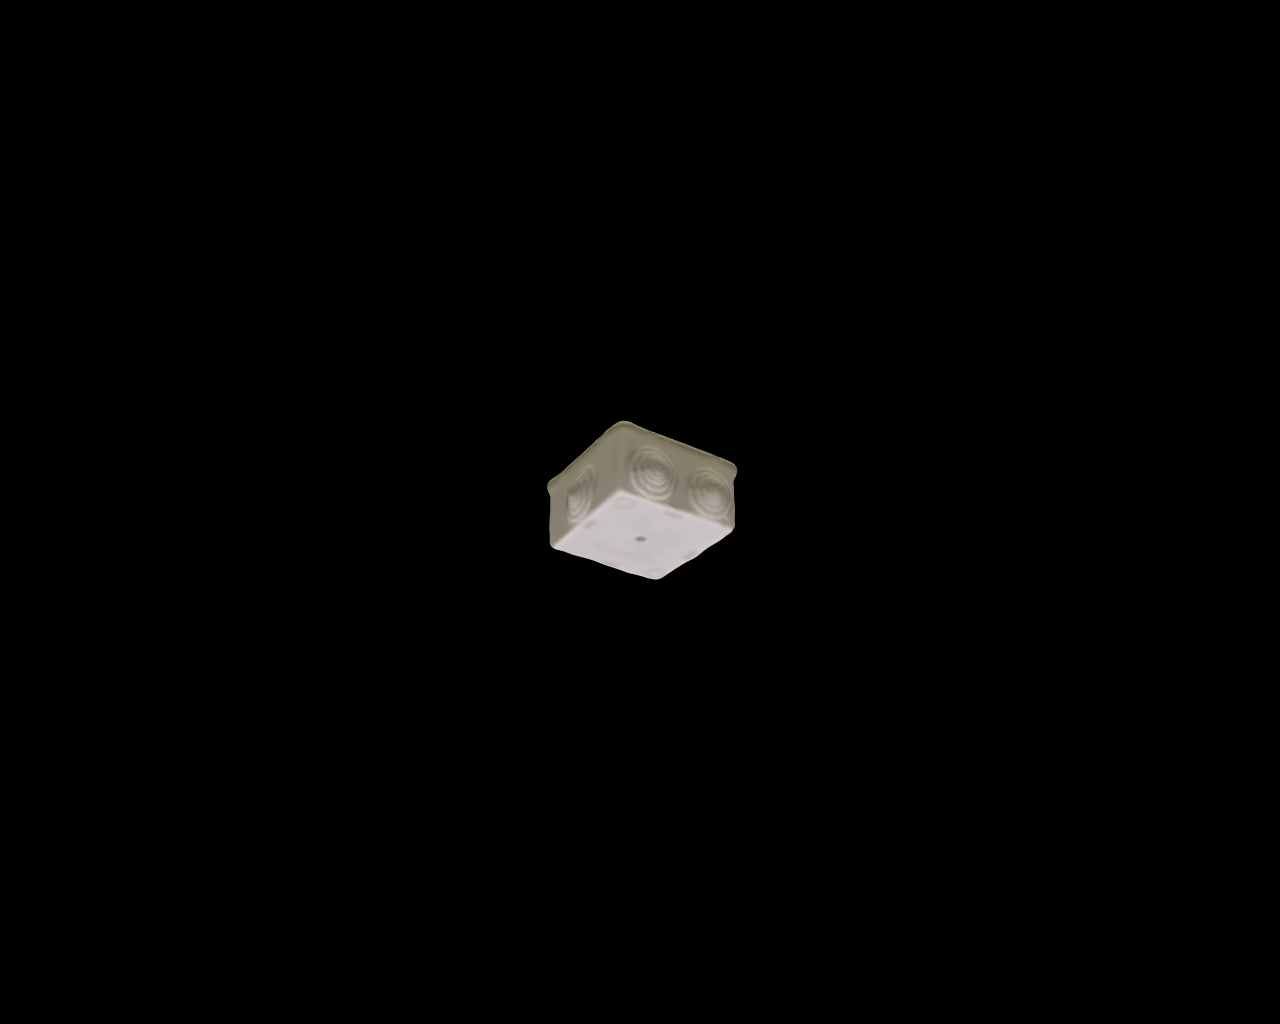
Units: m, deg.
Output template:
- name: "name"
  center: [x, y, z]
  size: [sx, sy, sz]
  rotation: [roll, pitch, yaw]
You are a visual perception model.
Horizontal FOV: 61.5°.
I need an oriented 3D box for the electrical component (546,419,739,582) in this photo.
- name: "electrical component"
  center: [0.001, -0.003, 0.650]
  size: [0.100, 0.048, 0.099]
  rotation: [19, -36, -29]
